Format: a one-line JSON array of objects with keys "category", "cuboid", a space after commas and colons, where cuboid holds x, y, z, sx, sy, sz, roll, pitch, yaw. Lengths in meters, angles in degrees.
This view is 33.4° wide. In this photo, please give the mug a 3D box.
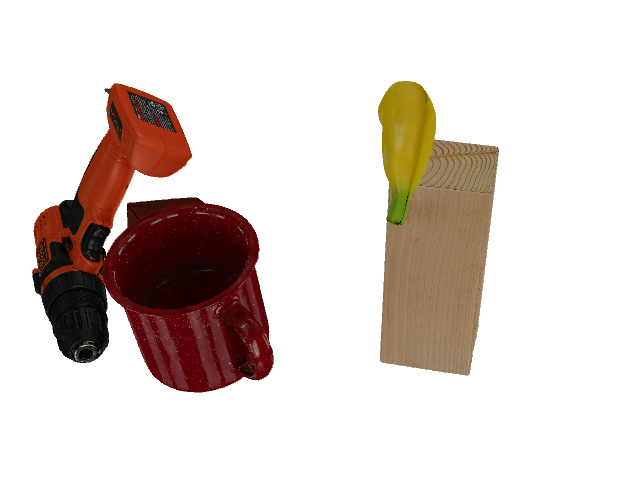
[{"category": "mug", "cuboid": [-0.068, 0.043, 0.642, 0.093, 0.081, 0.117, -38, 50, -26]}]

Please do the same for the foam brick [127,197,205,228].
[{"category": "foam brick", "cuboid": [-0.152, -0.010, 1.078, 0.078, 0.051, 0.053, -6, 21, -22]}]

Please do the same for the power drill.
[{"category": "power drill", "cuboid": [-0.174, -0.018, 0.860, 0.057, 0.188, 0.184, 19, 26, -34]}]

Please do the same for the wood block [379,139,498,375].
[{"category": "wood block", "cuboid": [0.111, 0.016, 1.015, 0.091, 0.206, 0.090, 8, 34, 11]}]

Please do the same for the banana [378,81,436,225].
[{"category": "banana", "cuboid": [0.059, -0.084, 0.793, 0.037, 0.070, 0.197, 24, 26, -7]}]
